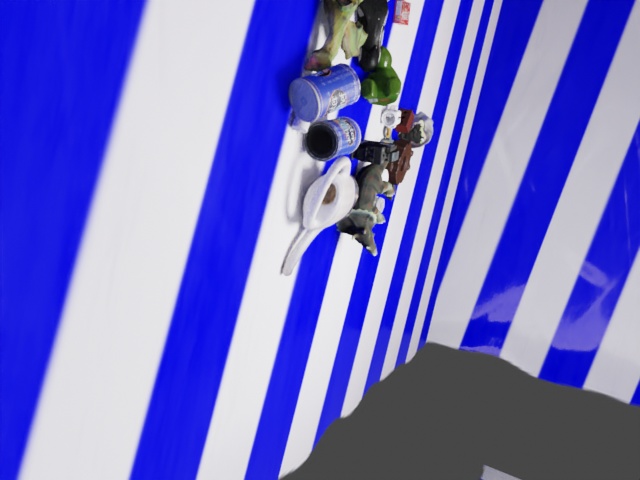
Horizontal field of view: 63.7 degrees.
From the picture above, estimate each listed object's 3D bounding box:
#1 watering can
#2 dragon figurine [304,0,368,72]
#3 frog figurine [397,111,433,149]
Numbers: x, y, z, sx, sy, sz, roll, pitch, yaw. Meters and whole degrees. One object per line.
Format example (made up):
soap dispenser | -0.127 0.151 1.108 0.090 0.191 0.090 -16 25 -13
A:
watering can | 0.004 -0.071 1.402 0.344 0.104 0.226 -64 165 15
dragon figurine | 0.080 -0.578 1.296 0.417 0.123 0.237 -56 159 -23
frog figurine | 0.387 -0.434 2.032 0.135 0.123 0.162 -51 180 32
